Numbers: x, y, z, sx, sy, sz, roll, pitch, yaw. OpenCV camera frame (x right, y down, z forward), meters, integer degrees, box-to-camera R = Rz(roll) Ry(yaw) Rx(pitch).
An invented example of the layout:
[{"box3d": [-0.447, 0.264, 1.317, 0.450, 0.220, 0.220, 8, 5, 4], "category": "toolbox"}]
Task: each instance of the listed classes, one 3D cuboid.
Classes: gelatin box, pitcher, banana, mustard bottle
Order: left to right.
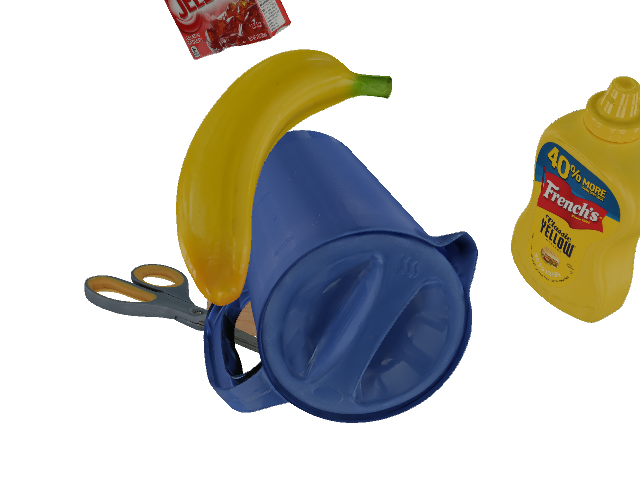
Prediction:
[{"box3d": [-0.074, -0.177, 0.780, 0.089, 0.073, 0.030, -5, 30, 43], "category": "gelatin box"}, {"box3d": [-0.029, -0.047, 0.533, 0.070, 0.037, 0.197, 19, 46, 16], "category": "banana"}, {"box3d": [-0.004, 0.014, 0.743, 0.149, 0.145, 0.243, 6, 22, -15], "category": "pitcher"}, {"box3d": [0.191, -0.034, 0.750, 0.058, 0.192, 0.096, -24, 53, -24], "category": "mustard bottle"}]

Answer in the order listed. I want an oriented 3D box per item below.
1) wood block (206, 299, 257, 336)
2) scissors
[{"box3d": [-0.008, 0.049, 1.093, 0.206, 0.091, 0.090, 7, 19, 0], "category": "wood block"}, {"box3d": [-0.099, 0.056, 0.885, 0.202, 0.016, 0.096, 13, 23, 17], "category": "scissors"}]
